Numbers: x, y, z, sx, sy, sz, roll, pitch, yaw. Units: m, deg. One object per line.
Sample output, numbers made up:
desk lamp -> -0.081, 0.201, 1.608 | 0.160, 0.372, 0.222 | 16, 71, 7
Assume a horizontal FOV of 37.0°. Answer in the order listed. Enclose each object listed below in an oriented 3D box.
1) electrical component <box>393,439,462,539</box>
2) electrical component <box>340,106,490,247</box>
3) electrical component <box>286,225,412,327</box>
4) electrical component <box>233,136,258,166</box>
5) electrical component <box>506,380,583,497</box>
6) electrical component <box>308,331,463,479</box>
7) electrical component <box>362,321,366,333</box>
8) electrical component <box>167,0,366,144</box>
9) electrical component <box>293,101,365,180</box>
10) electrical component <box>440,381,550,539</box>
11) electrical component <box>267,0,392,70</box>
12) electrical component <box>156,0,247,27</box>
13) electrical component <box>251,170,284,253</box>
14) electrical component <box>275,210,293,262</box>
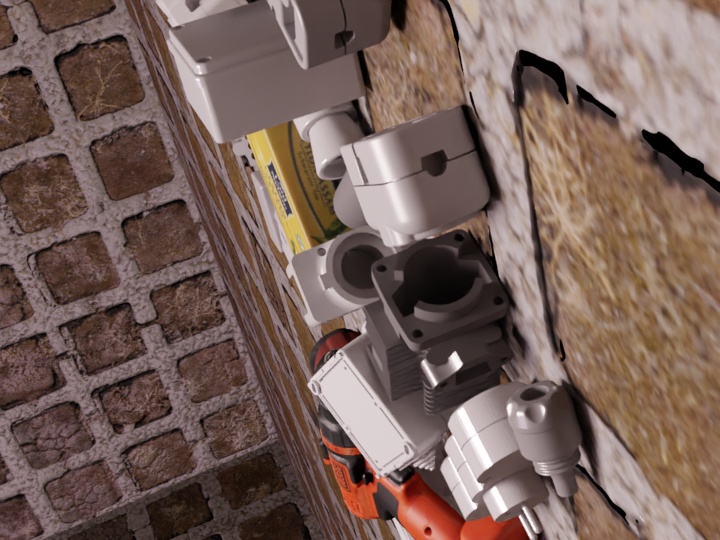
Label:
electrical component -> 0.060, 0.203, 0.925 | 0.078, 0.063, 0.121 | 103, 144, -72
electrical component -> 0.030, -0.050, 0.585 | 0.095, 0.054, 0.059 | -164, 53, -77
electrical component -> 0.000, 0.000, 0.742 | 0.056, 0.089, 0.050 | 140, 108, -79
electrical component -> -0.083, -0.126, 1.005 | 0.055, 0.066, 0.048 | -80, -26, -71
electrical component -> 0.101, 0.091, 0.566 | 0.035, 0.035, 0.061 | -142, 30, -71
electrical component -> 0.025, 0.086, 0.702 | 0.096, 0.061, 0.061 | 52, 146, 8
electrical component -> 0.044, 0.051, 0.746 | 0.077, 0.044, 0.079 | 53, 152, 23
electrical component -> -0.065, -0.141, 0.732 | 0.108, 0.109, 0.056 | -128, 21, -58
electrical component -> -0.020, -0.099, 0.769 | 0.045, 0.045, 0.055 | 97, 150, -70
electrical component -> 0.089, 0.126, 0.646 | 0.138, 0.052, 0.073 | 88, 158, -63
electrical component -> -0.022, -0.166, 0.596 | 0.053, 0.059, 0.095 | 92, 154, -66
electrical component -> -0.125, -0.218, 0.931 | 0.089, 0.062, 0.150 | 43, -172, -38
electrical component -> -0.070, -0.058, 1.108 | 0.075, 0.047, 0.083 | -127, 18, -54
electrical component -> -0.045, -0.028, 1.028 | 0.089, 0.050, 0.055 | 85, 161, -58
